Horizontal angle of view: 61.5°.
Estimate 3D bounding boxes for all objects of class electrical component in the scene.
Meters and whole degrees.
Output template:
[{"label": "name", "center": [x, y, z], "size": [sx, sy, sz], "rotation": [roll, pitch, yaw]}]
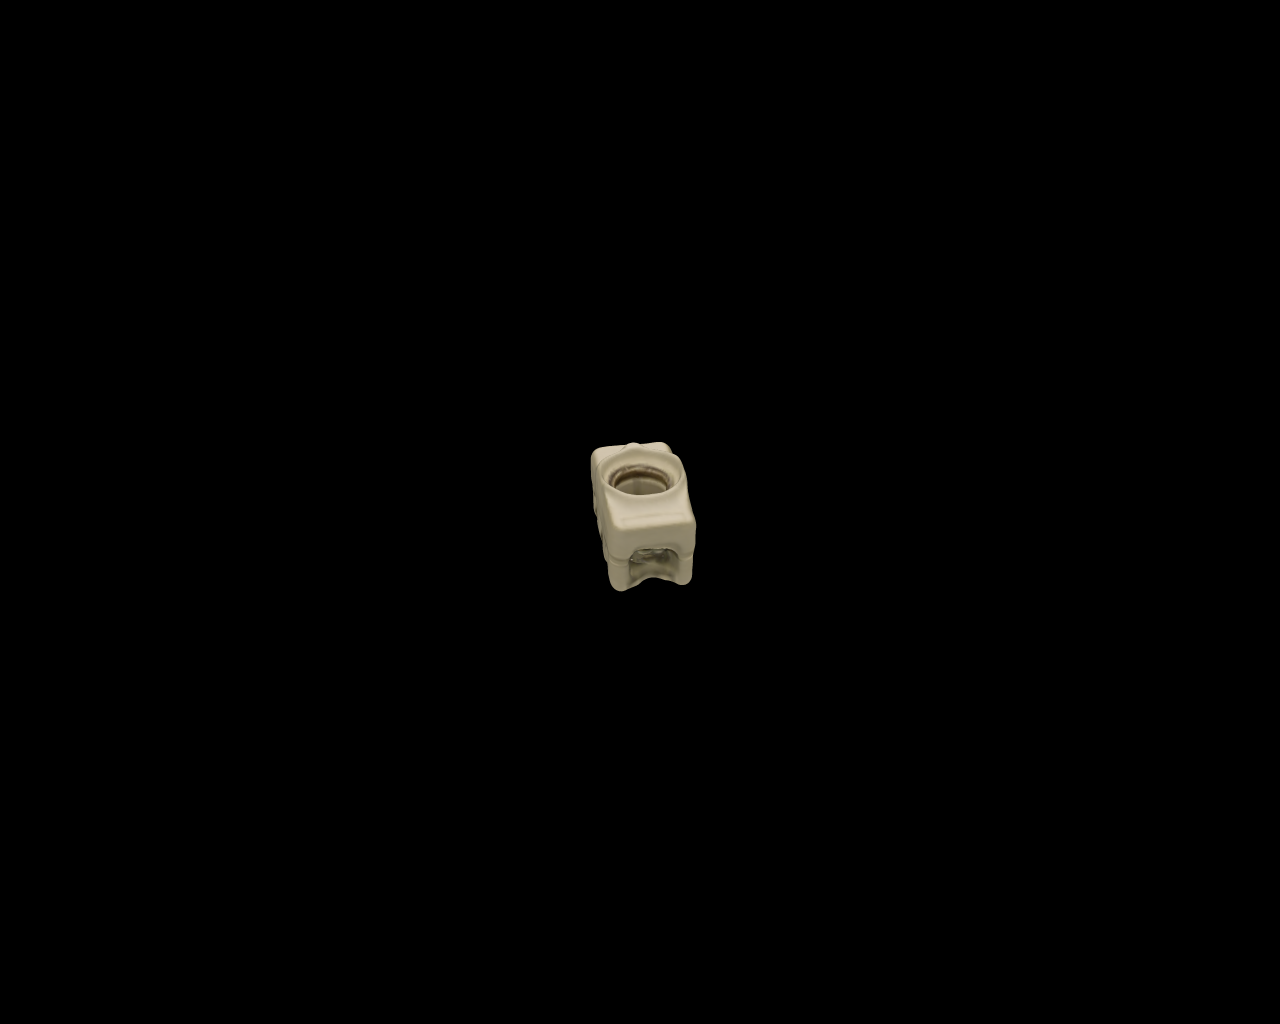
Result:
[{"label": "electrical component", "center": [0.001, -0.003, 0.650], "size": [0.050, 0.055, 0.090], "rotation": [-6, 37, -7]}]
